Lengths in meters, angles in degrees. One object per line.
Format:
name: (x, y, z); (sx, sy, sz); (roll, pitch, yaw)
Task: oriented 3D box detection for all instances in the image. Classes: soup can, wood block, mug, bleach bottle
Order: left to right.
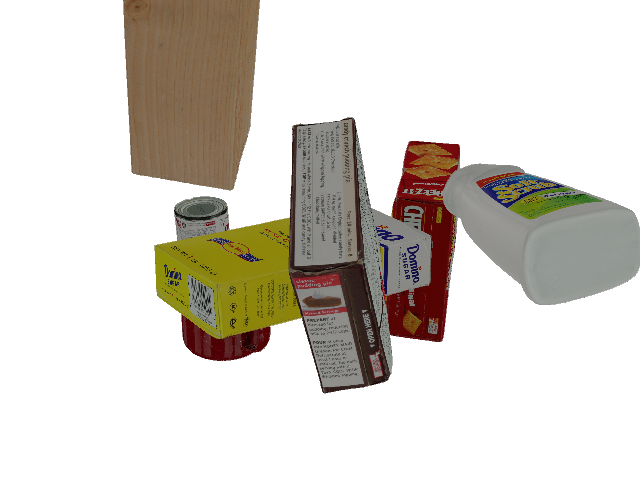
wood block: (-0.101, -0.147, 0.853); (0.091, 0.090, 0.206); (10, -40, 1)
soup can: (-0.146, 0.004, 1.327); (0.068, 0.102, 0.068); (-1, 25, 0)
mug: (-0.087, 0.067, 1.030); (0.093, 0.081, 0.117); (-21, 35, -37)
bleach bottle: (0.162, -0.021, 0.902); (0.102, 0.068, 0.251); (-13, 18, -13)

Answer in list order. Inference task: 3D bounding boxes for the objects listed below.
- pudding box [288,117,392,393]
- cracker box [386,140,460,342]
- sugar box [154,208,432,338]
pudding box: (0.009, 0.006, 0.545); (0.039, 0.090, 0.113); (-10, 42, 6)
cracker box: (0.118, -0.006, 1.219); (0.072, 0.164, 0.213); (5, 22, 8)
sugar box: (-0.017, 0.017, 0.752); (0.175, 0.048, 0.093); (-15, 26, -31)
